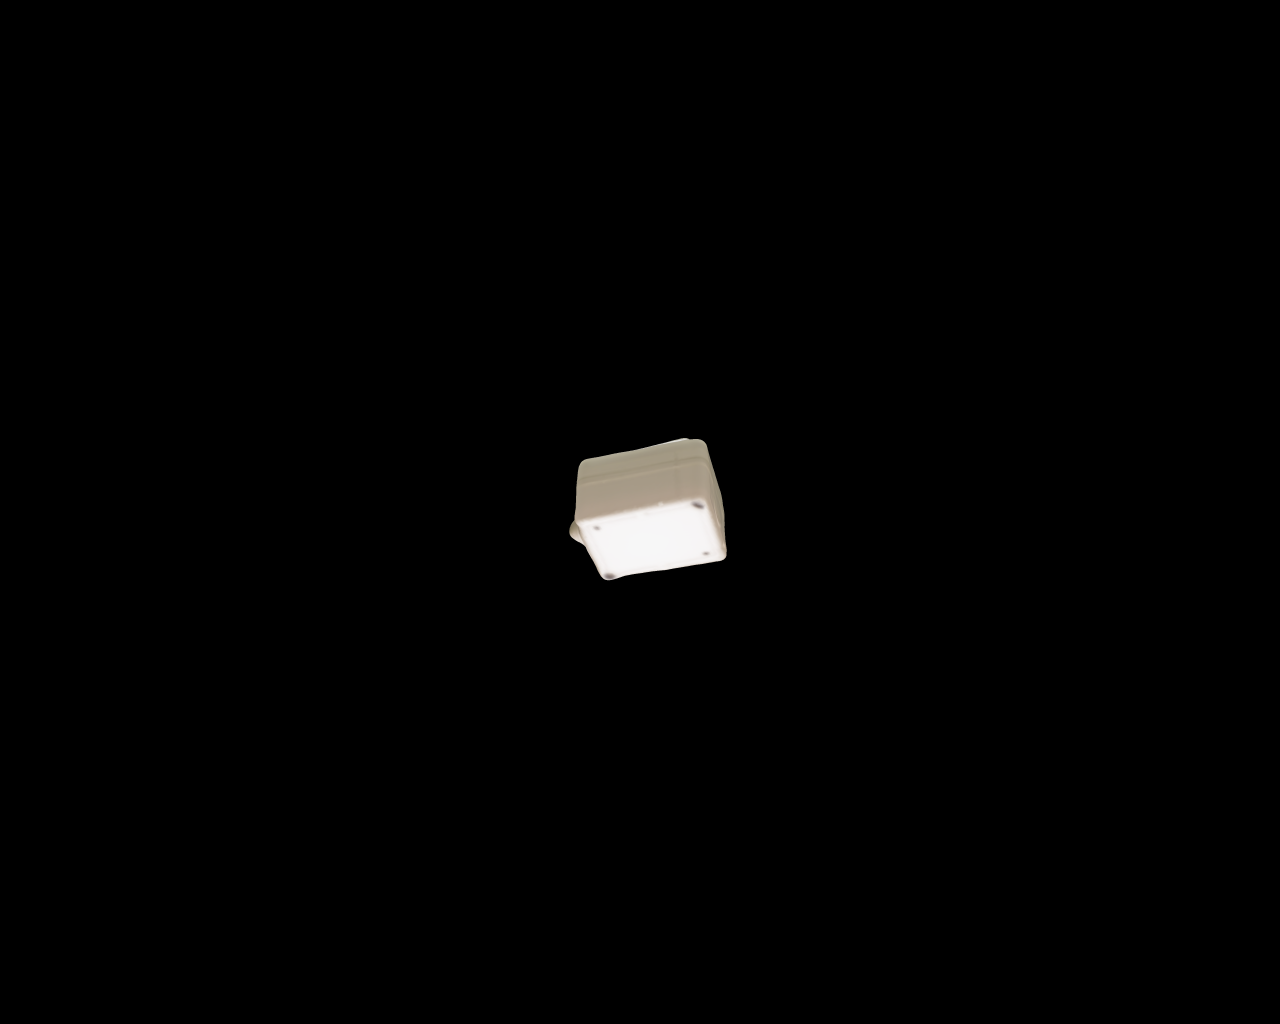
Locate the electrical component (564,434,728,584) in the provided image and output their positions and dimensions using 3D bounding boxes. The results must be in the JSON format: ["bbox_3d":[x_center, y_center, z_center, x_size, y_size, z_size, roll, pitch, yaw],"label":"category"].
[{"bbox_3d":[0.001,-0.003,0.650,0.096,0.061,0.061,-10,-43,11],"label":"electrical component"}]
